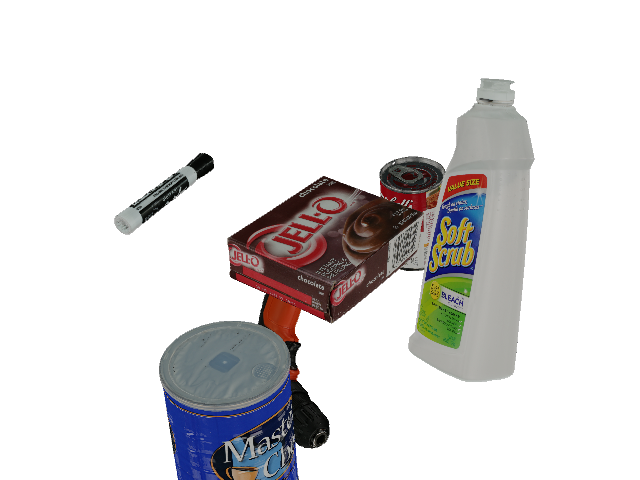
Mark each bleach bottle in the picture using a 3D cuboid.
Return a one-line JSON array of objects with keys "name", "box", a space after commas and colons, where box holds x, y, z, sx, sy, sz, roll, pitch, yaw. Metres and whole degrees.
[{"name": "bleach bottle", "box": [0.133, -0.012, 0.913, 0.068, 0.251, 0.103, -4, 15, -29]}]

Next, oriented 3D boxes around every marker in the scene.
[{"name": "marker", "box": [-0.132, -0.043, 0.925, 0.020, 0.020, 0.120, 0, 31, 38]}]

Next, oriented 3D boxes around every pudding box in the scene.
[{"name": "pudding box", "box": [0.005, 0.003, 0.742, 0.090, 0.039, 0.113, 23, 37, 29]}]

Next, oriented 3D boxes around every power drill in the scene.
[{"name": "power drill", "box": [-0.025, 0.099, 1.107, 0.057, 0.188, 0.185, 13, 17, -44]}]

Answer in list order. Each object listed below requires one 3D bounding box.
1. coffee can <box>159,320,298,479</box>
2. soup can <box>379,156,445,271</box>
[{"name": "coffee can", "box": [-0.072, 0.151, 0.869, 0.103, 0.140, 0.103, -2, 33, 1]}, {"name": "soup can", "box": [0.097, -0.028, 1.119, 0.068, 0.102, 0.068, -3, 35, 2]}]
